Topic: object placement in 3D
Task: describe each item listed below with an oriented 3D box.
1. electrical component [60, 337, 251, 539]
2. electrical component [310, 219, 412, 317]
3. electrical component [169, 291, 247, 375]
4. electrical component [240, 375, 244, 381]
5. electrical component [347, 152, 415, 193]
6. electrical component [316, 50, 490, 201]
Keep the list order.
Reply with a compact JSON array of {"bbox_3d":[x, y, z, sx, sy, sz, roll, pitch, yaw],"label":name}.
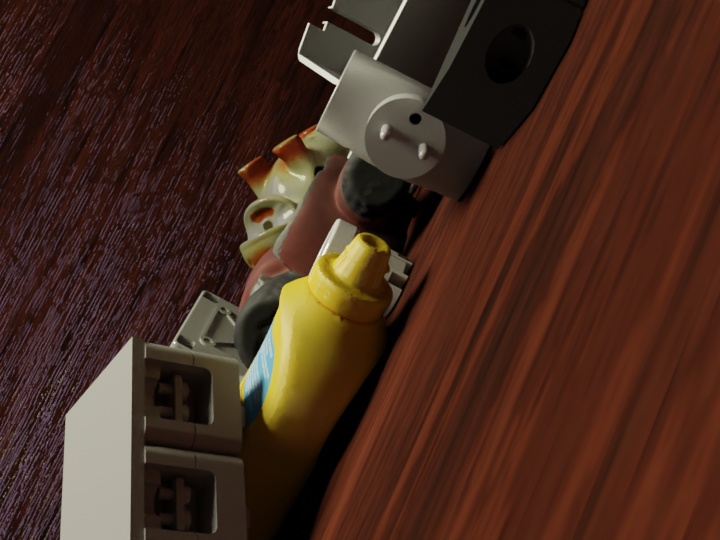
[{"bbox_3d":[-0.092,0.120,0.489,0.089,0.062,0.150,-43,43,43],"label":"electrical component"},{"bbox_3d":[0.000,0.000,0.577,0.040,0.046,0.040,-63,5,10],"label":"electrical component"},{"bbox_3d":[-0.095,0.078,0.826,0.056,0.109,0.108,-60,6,20],"label":"electrical component"},{"bbox_3d":[-0.063,0.100,0.665,0.058,0.057,0.078,-62,5,26],"label":"electrical component"},{"bbox_3d":[0.017,-0.078,0.788,0.099,0.048,0.099,-67,6,-34],"label":"electrical component"},{"bbox_3d":[0.021,-0.065,0.503,0.043,0.077,0.079,-62,5,16],"label":"electrical component"}]
